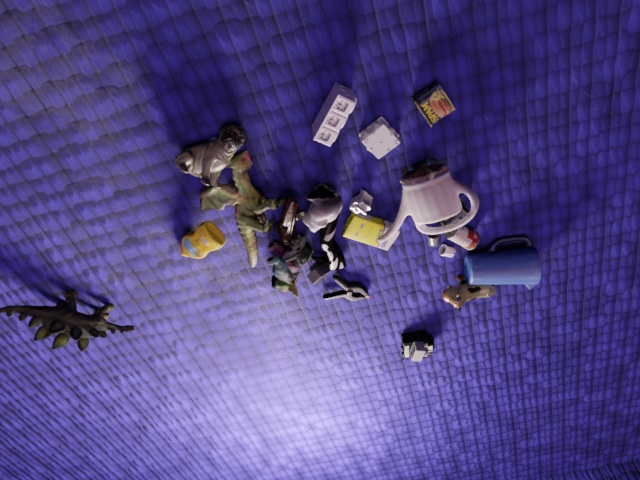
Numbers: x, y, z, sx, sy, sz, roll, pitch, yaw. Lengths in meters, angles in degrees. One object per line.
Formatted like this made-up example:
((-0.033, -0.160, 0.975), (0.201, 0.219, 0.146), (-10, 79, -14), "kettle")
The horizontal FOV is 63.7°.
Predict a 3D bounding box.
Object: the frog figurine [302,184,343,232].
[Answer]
((0.005, -0.081, 1.614), (0.123, 0.140, 0.156), (8, 125, 1), "frog figurine")

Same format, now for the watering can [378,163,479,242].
((0.310, -0.112, 1.606), (0.345, 0.106, 0.222), (-15, 106, 24), "watering can")

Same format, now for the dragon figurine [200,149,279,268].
((-0.263, -0.095, 1.628), (0.243, 0.125, 0.402), (23, 122, 0), "dragon figurine")
